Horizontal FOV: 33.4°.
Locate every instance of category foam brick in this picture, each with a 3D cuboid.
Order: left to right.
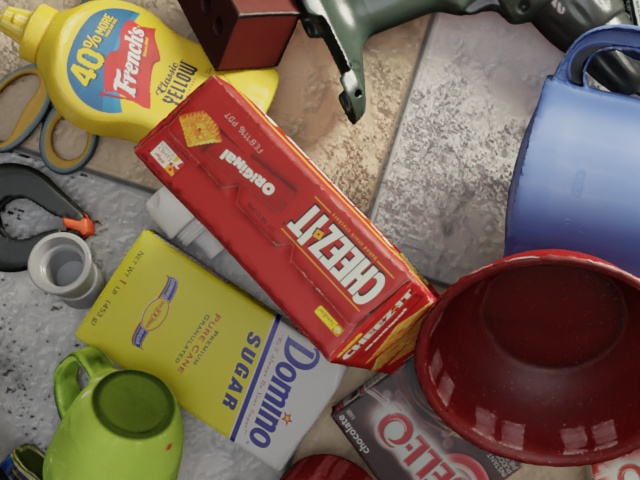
[{"bbox_3d":[-0.057,-0.163,0.736,0.051,0.053,0.078,-10,57,-32],"label":"foam brick"}]

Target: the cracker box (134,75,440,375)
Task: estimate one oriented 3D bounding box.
[{"bbox_3d":[-0.004,0.001,0.662,0.072,0.213,0.164,-45,75,2],"label":"cracker box"}]

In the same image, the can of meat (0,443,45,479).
[{"bbox_3d":[-0.209,0.209,0.762,0.102,0.057,0.084,44,90,1],"label":"can of meat"}]

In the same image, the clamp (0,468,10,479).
[{"bbox_3d":[-0.286,0.137,0.745,0.164,0.036,0.210,-21,70,8],"label":"clamp"}]

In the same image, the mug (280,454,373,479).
[{"bbox_3d":[-0.014,0.202,0.738,0.117,0.081,0.093,-7,104,23],"label":"mug"}]

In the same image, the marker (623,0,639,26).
[{"bbox_3d":[0.229,-0.169,0.769,0.020,0.020,0.121,-12,90,1],"label":"marker"}]

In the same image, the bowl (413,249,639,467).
[{"bbox_3d":[0.140,0.061,0.644,0.162,0.055,0.162,7,125,10],"label":"bowl"}]

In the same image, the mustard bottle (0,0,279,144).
[{"bbox_3d":[-0.131,-0.114,0.744,0.191,0.058,0.096,24,72,-5],"label":"mustard bottle"}]

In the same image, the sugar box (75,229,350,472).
[{"bbox_3d":[-0.075,0.078,0.763,0.176,0.048,0.093,33,91,2],"label":"sugar box"}]

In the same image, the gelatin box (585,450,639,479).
[{"bbox_3d":[0.233,0.159,0.750,0.089,0.030,0.073,-4,60,1],"label":"gelatin box"}]

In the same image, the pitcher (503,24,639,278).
[{"bbox_3d":[0.243,-0.027,0.666,0.243,0.149,0.145,12,60,12],"label":"pitcher"}]

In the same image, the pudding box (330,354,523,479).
[{"bbox_3d":[0.075,0.141,0.764,0.090,0.039,0.113,-37,89,2],"label":"pudding box"}]

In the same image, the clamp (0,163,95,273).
[{"bbox_3d":[-0.251,-0.029,0.771,0.171,0.039,0.120,-2,96,-2],"label":"clamp"}]

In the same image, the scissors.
[{"bbox_3d":[-0.166,-0.133,0.779,0.096,0.016,0.202,42,91,-1],"label":"scissors"}]
